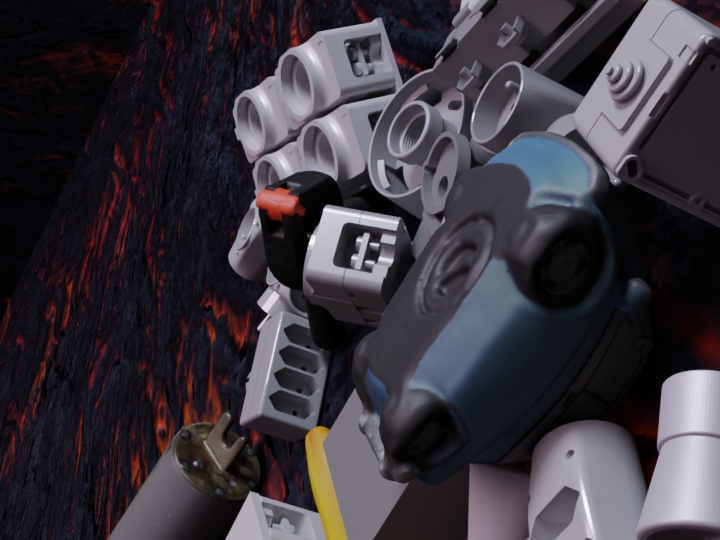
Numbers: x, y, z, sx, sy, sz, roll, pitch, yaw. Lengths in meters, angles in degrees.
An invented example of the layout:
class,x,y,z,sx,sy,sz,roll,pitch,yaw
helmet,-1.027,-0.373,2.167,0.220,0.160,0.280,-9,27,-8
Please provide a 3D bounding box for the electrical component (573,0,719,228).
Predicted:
class,x,y,z,sx,sy,sz,roll,pitch,yaw
electrical component,0.132,-0.062,0.424,0.061,0.096,0.061,-59,23,23

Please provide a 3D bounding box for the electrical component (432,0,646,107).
class,x,y,z,sx,sy,sz,roll,pitch,yaw
electrical component,0.099,-0.143,0.610,0.121,0.063,0.078,-43,17,47

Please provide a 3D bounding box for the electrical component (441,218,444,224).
class,x,y,z,sx,sy,sz,roll,pitch,yaw
electrical component,0.067,0.007,0.554,0.061,0.062,0.096,-166,97,-77

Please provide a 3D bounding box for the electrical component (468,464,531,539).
class,x,y,z,sx,sy,sz,roll,pitch,yaw
electrical component,0.065,0.123,0.486,0.044,0.044,0.065,-6,69,66

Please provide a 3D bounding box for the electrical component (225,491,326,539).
class,x,y,z,sx,sy,sz,roll,pitch,yaw
electrical component,-0.044,0.213,0.626,0.089,0.062,0.150,-63,22,13

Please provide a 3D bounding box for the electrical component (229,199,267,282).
class,x,y,z,sx,sy,sz,roll,pitch,yaw
electrical component,-0.084,-0.042,0.988,0.077,0.044,0.079,-52,26,35

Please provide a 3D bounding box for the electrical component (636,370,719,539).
class,x,y,z,sx,sy,sz,roll,pitch,yaw
electrical component,0.126,0.070,0.391,0.044,0.044,0.065,-37,32,53

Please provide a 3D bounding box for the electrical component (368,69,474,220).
class,x,y,z,sx,sy,sz,roll,pitch,yaw
electrical component,0.053,-0.080,0.705,0.099,0.064,0.099,-29,50,41

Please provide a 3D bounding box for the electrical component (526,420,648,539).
class,x,y,z,sx,sy,sz,roll,pitch,yaw
electrical component,0.088,0.115,0.435,0.077,0.043,0.079,-92,24,-46

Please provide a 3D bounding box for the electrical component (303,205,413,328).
class,x,y,z,sx,sy,sz,roll,pitch,yaw
electrical component,0.000,0.000,0.673,0.089,0.056,0.050,59,-136,-67

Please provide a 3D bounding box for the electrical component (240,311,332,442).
class,x,y,z,sx,sy,sz,roll,pitch,yaw
electrical component,-0.062,0.085,0.811,0.076,0.047,0.083,-34,40,55

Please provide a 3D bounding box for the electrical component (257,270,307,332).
class,x,y,z,sx,sy,sz,roll,pitch,yaw
electrical component,-0.055,0.020,0.847,0.079,0.044,0.077,-52,23,3

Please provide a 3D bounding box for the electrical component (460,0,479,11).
class,x,y,z,sx,sy,sz,roll,pitch,yaw
electrical component,0.099,-0.193,0.688,0.056,0.050,0.089,-34,40,55

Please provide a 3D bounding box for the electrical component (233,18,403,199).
class,x,y,z,sx,sy,sz,roll,pitch,yaw
electrical component,-0.035,-0.108,0.843,0.186,0.060,0.105,-22,86,62

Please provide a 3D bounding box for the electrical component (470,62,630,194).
class,x,y,z,sx,sy,sz,roll,pitch,yaw
electrical component,0.102,-0.060,0.519,0.043,0.077,0.079,-60,23,19
